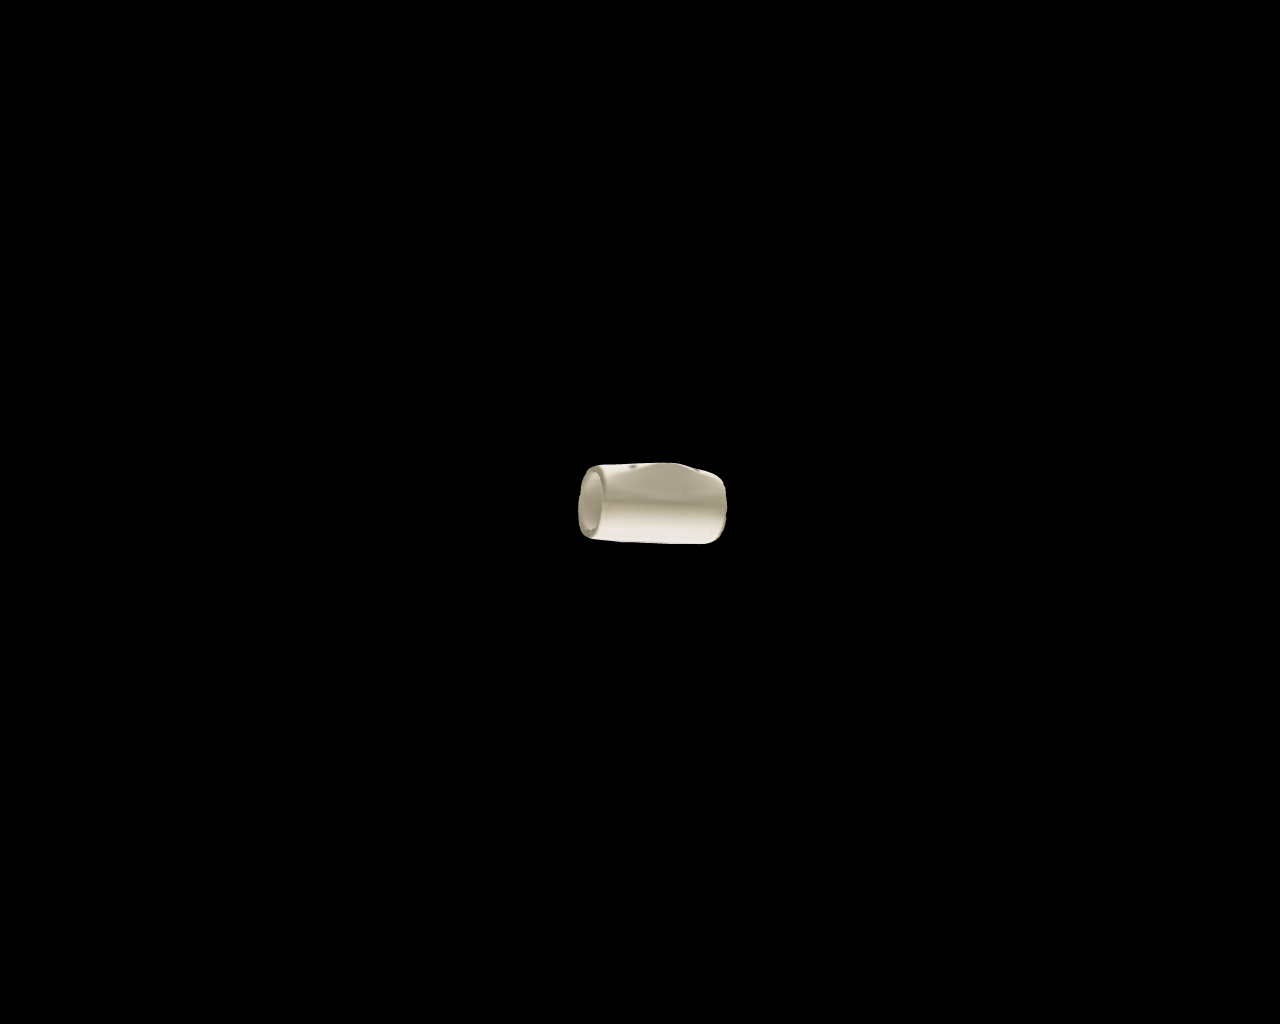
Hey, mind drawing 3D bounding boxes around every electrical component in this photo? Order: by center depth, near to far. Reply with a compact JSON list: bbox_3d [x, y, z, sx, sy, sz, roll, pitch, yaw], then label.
[{"bbox_3d":[0.001,-0.003,0.650,0.077,0.043,0.079,3,-7,-22],"label":"electrical component"}]
